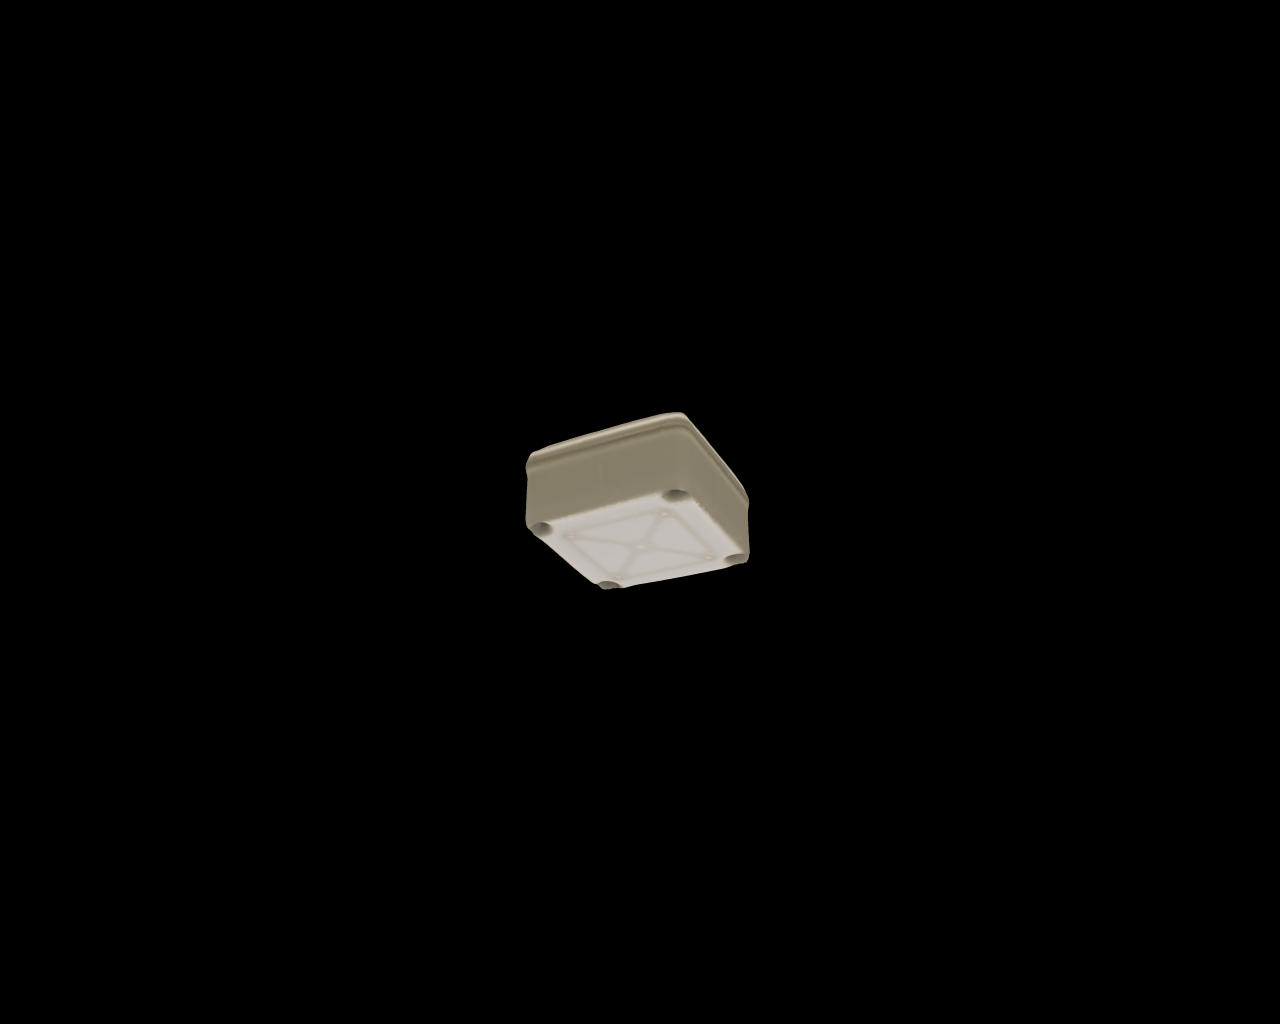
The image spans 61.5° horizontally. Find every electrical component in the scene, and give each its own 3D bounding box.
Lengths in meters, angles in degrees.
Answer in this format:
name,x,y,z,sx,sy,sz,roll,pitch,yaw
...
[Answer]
name,x,y,z,sx,sy,sz,roll,pitch,yaw
electrical component,0.001,-0.003,0.650,0.108,0.056,0.108,-13,-32,22
